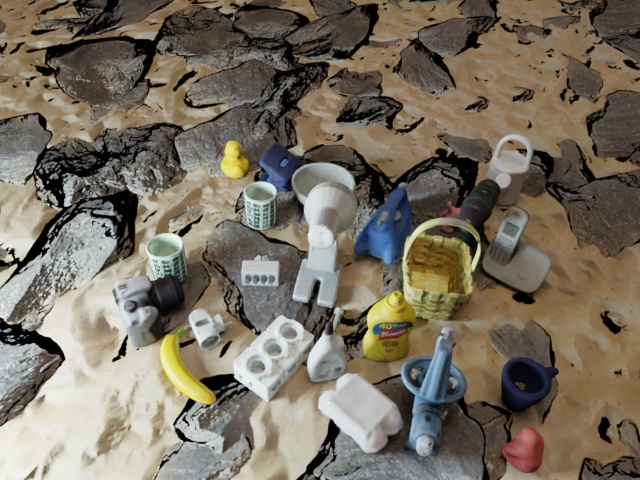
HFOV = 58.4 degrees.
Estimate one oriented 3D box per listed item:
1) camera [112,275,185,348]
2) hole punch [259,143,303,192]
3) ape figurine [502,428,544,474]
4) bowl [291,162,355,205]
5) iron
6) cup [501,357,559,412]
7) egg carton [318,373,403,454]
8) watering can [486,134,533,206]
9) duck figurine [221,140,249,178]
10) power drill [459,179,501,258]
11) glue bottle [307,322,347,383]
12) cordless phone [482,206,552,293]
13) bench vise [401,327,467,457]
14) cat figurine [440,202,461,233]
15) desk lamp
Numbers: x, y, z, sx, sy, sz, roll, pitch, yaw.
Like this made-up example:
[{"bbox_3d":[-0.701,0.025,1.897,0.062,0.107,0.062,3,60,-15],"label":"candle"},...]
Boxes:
[{"bbox_3d":[-0.355,0.129,1.208,0.137,0.101,0.142,-18,49,-20],"label":"camera"},{"bbox_3d":[-0.103,-0.200,1.554,0.101,0.091,0.109,19,47,15],"label":"hole punch"},{"bbox_3d":[0.370,0.369,1.027,0.078,0.092,0.076,-2,46,-5],"label":"ape figurine"},{"bbox_3d":[0.008,-0.126,1.501,0.167,0.075,0.167,2,45,-2],"label":"bowl"},{"bbox_3d":[0.175,-0.064,1.404,0.118,0.141,0.259,18,47,14],"label":"iron"},{"bbox_3d":[0.399,0.285,1.109,0.118,0.095,0.091,-13,48,-16],"label":"cup"},{"bbox_3d":[0.076,0.321,1.069,0.150,0.069,0.107,35,53,27],"label":"egg carton"},{"bbox_3d":[0.500,-0.189,1.512,0.101,0.194,0.173,5,45,1],"label":"watering can"},{"bbox_3d":[-0.236,-0.230,1.578,0.077,0.086,0.104,-10,47,-13],"label":"duck figurine"},{"bbox_3d":[0.355,-0.030,1.336,0.075,0.208,0.230,22,48,17],"label":"power drill"},{"bbox_3d":[0.016,0.211,1.100,0.078,0.173,0.037,-7,46,-10],"label":"glue bottle"},{"bbox_3d":[0.462,0.020,1.310,0.147,0.185,0.094,28,50,22],"label":"cordless phone"},{"bbox_3d":[0.214,0.271,1.022,0.121,0.220,0.207,-1,46,-5],"label":"bench vise"},{"bbox_3d":[0.376,-0.080,1.450,0.128,0.118,0.067,-2,46,-6],"label":"cat figurine"},{"bbox_3d":[0.012,0.005,1.275,0.118,0.214,0.203,9,46,5],"label":"desk lamp"}]
